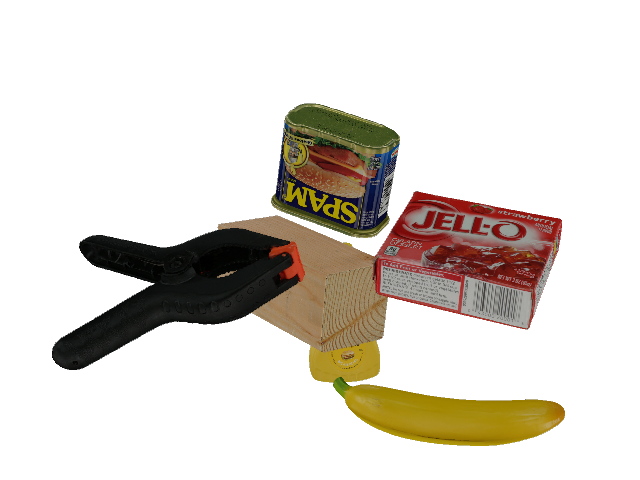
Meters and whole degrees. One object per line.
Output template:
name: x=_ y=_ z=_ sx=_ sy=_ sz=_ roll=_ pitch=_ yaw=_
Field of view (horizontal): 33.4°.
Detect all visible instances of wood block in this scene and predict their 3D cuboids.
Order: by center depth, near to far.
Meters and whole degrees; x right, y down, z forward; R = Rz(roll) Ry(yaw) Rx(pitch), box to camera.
wood block: x=-0.025 y=0.044 z=1.205 sx=0.090 sy=0.090 sz=0.206 roll=-9 pitch=21 yaw=-38

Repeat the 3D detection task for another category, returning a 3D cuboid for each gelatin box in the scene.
gelatin box: x=0.082 y=0.008 z=0.592 sx=0.089 sy=0.030 sz=0.073 roll=13 pitch=36 yaw=18

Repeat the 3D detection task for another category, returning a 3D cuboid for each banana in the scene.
banana: x=0.106 y=0.141 z=0.883 sx=0.198 sy=0.037 sz=0.069 roll=8 pitch=29 yaw=4

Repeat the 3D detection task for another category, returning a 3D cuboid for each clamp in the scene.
clamp: x=-0.099 y=0.035 z=0.714 sx=0.172 sy=0.120 sz=0.039 roll=-6 pitch=-43 yaw=17

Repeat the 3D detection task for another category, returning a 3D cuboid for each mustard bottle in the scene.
mustard bottle: x=0.033 y=0.095 z=1.437 sx=0.096 sy=0.192 sz=0.058 roll=-2 pitch=20 yaw=-6

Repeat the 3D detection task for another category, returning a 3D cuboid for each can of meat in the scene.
can of meat: x=0.013 y=-0.061 z=0.906 sx=0.102 sy=0.084 sz=0.057 roll=20 pitch=32 yaw=20
